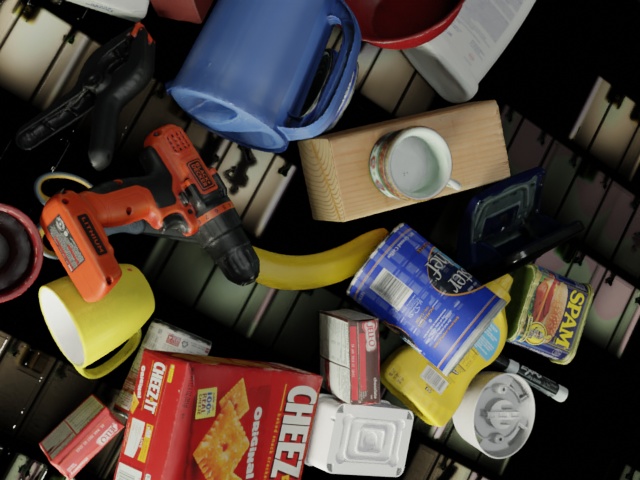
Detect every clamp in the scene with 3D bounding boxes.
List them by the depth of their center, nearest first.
[{"bbox_3d":[-0.208,-0.138,1.039,0.171,0.120,0.039,-53,149,-15],"label":"clamp"}]

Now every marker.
[{"bbox_3d":[0.247,0.162,1.281,0.121,0.020,0.020,29,82,-20],"label":"marker"}]

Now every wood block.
[{"bbox_3d":[0.093,-0.088,1.169,0.205,0.090,0.091,-15,99,-21],"label":"wood block"}]

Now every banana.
[{"bbox_3d":[-0.012,0.020,1.159,0.197,0.037,0.069,1,92,-22],"label":"banana"}]

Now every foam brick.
[{"bbox_3d":[-0.132,-0.264,1.068,0.053,0.051,0.078,13,61,17],"label":"foam brick"}]

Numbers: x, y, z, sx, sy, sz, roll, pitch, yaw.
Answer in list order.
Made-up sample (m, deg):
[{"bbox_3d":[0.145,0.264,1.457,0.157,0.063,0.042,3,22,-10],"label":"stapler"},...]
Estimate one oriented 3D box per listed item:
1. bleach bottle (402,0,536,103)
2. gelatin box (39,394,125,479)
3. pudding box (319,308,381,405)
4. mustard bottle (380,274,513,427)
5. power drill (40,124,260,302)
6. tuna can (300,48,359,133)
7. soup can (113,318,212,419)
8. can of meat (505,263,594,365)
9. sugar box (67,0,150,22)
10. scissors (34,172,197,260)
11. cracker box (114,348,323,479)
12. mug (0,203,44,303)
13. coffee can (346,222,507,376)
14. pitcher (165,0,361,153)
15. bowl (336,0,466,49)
[{"bbox_3d":[0.205,-0.279,1.222,0.102,0.068,0.250,45,74,-16],"label":"bleach bottle"},{"bbox_3d":[-0.234,0.192,1.048,0.073,0.089,0.030,-45,106,-15],"label":"gelatin box"},{"bbox_3d":[0.031,0.122,1.140,0.039,0.114,0.090,-1,93,-18],"label":"pudding box"},{"bbox_3d":[0.158,0.112,1.221,0.096,0.058,0.191,42,77,-8],"label":"mustard bottle"},{"bbox_3d":[-0.162,-0.010,1.043,0.187,0.057,0.184,-29,84,-42],"label":"power drill"},{"bbox_3d":[0.005,-0.159,1.133,0.033,0.086,0.086,23,84,-20],"label":"tuna can"},{"bbox_3d":[-0.160,0.139,1.088,0.068,0.069,0.102,26,82,-21],"label":"soup can"},{"bbox_3d":[0.265,0.086,1.265,0.083,0.058,0.102,22,83,-19],"label":"can of meat"},{"bbox_3d":[-0.200,-0.317,1.064,0.093,0.048,0.176,14,86,-23],"label":"sugar box"},{"bbox_3d":[-0.205,-0.001,1.091,0.201,0.016,0.096,28,84,-21],"label":"scissors"},{"bbox_3d":[-0.097,0.201,1.065,0.213,0.072,0.164,15,87,-51],"label":"cracker box"},{"bbox_3d":[-0.325,0.014,1.007,0.117,0.082,0.093,-20,100,-20],"label":"mug"},{"bbox_3d":[0.114,0.063,1.148,0.140,0.103,0.102,39,76,11],"label":"coffee can"},{"bbox_3d":[-0.039,-0.217,1.085,0.149,0.145,0.243,28,79,-18],"label":"pitcher"},{"bbox_3d":[0.091,-0.260,1.152,0.162,0.162,0.055,-50,148,-13],"label":"bowl"}]
